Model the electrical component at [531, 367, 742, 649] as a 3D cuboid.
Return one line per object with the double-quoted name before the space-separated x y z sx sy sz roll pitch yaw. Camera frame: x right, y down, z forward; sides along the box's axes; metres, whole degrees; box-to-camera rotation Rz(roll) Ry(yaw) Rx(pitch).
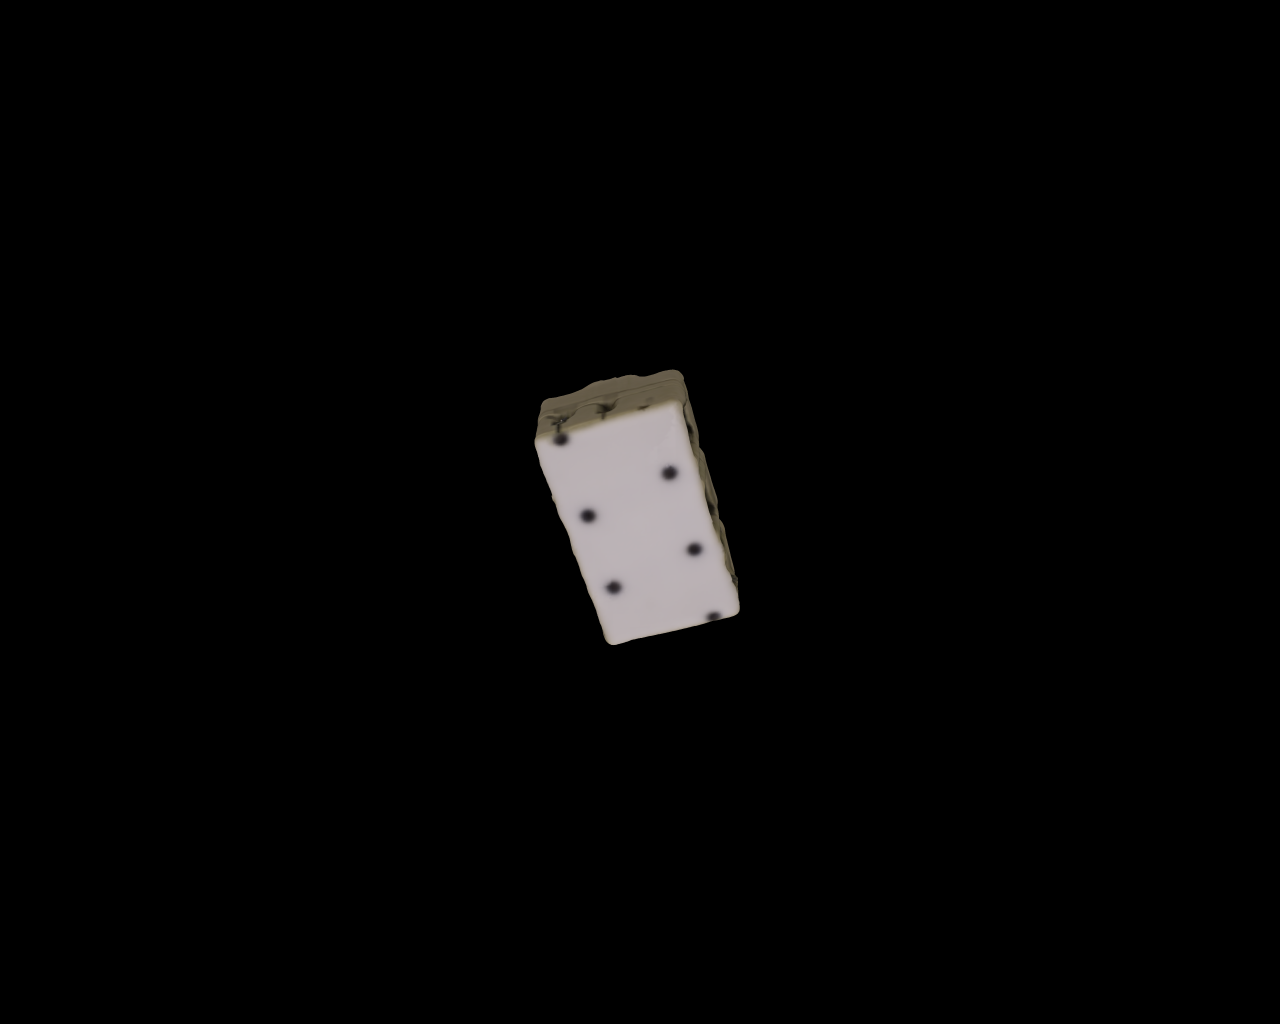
"electrical component" 0.001 -0.003 0.650 0.089 0.150 0.062 -13 28 7
